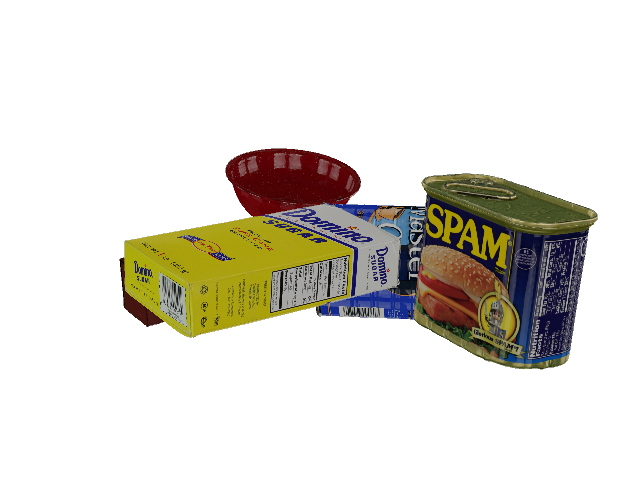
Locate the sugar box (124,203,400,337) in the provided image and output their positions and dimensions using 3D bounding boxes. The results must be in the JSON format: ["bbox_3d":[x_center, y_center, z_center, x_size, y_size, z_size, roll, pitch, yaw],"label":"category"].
[{"bbox_3d":[-0.039,0.016,0.754,0.175,0.048,0.093,-15,27,-34],"label":"sugar box"}]

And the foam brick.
[{"bbox_3d":[-0.140,0.038,0.994,0.078,0.051,0.053,-16,26,-31],"label":"foam brick"}]

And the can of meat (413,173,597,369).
[{"bbox_3d":[0.098,0.015,0.592,0.057,0.084,0.102,-7,20,-32],"label":"can of meat"}]

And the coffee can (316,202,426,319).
[{"bbox_3d":[0.070,0.019,0.945,0.140,0.103,0.102,2,0,6],"label":"coffee can"}]

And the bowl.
[{"bbox_3d":[-0.035,-0.055,1.271,0.162,0.055,0.162,6,26,-3],"label":"bowl"}]
